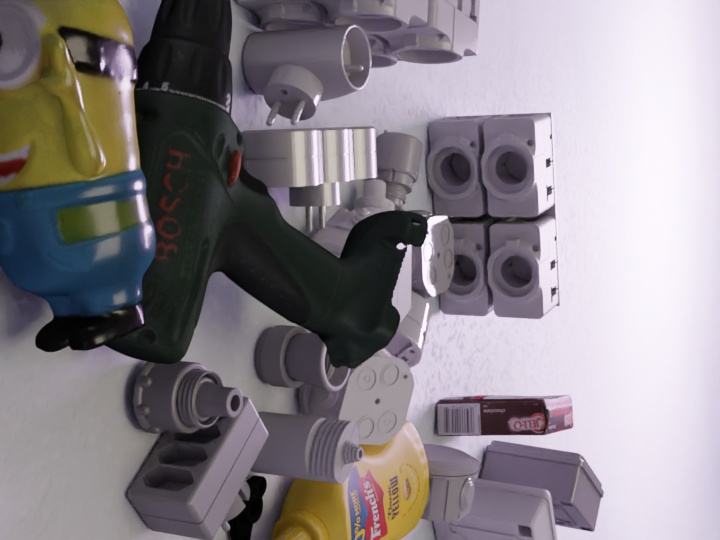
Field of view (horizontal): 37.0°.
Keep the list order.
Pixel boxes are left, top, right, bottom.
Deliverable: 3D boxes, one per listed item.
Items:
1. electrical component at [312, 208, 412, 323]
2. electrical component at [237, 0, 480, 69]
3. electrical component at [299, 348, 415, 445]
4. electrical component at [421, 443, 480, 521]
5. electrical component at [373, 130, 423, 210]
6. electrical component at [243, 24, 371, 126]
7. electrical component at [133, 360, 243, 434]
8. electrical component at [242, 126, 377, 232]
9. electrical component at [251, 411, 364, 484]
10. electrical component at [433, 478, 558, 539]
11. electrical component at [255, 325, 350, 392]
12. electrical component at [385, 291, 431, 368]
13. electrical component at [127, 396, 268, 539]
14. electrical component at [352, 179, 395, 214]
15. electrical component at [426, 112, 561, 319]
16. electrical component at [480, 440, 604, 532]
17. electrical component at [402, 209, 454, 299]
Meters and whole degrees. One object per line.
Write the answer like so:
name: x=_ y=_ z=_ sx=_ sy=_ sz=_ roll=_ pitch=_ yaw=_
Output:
electrical component: x=0.000 y=0.000 z=0.808 sx=0.061 sy=0.062 sz=0.096 roll=-50 pitch=146 yaw=-50
electrical component: x=0.005 y=-0.193 z=0.777 sx=0.186 sy=0.105 sz=0.060 roll=6 pitch=86 yaw=-62
electrical component: x=-0.002 y=0.092 z=0.817 sx=0.080 sy=0.051 sz=0.080 roll=-12 pitch=109 yaw=-37
electrical component: x=0.062 y=0.184 z=0.939 sx=0.080 sy=0.080 sz=0.051 roll=-2 pitch=99 yaw=-62
electrical component: x=0.029 y=-0.079 z=0.898 sx=0.040 sy=0.040 sz=0.078 roll=34 pitch=62 yaw=-58
electrical component: x=-0.041 y=-0.128 z=0.723 sx=0.043 sy=0.077 sz=0.079 roll=57 pitch=43 yaw=-48
electrical component: x=-0.100 y=0.076 z=0.639 sx=0.048 sy=0.062 sz=0.048 roll=-10 pitch=101 yaw=-62
electrical component: x=-0.033 y=-0.064 z=0.770 sx=0.138 sy=0.052 sz=0.073 roll=-16 pitch=106 yaw=-61
electrical component: x=-0.035 y=0.123 z=0.745 sx=0.043 sy=0.081 sz=0.043 roll=-7 pitch=98 yaw=-62
electrical component: x=0.134 y=0.264 z=1.049 sx=0.056 sy=0.109 sz=0.108 roll=-46 pitch=131 yaw=-49
electrical component: x=-0.040 y=0.062 z=0.760 sx=0.045 sy=0.055 sz=0.045 roll=-7 pitch=98 yaw=-62
electrical component: x=0.030 y=0.048 z=0.896 sx=0.055 sy=0.055 sz=0.047 roll=64 pitch=35 yaw=-42
electrical component: x=-0.093 y=0.133 z=0.673 sx=0.083 sy=0.047 sz=0.075 roll=-62 pitch=143 yaw=-40
electrical component: x=0.010 y=-0.041 z=0.864 sx=0.048 sy=0.048 sz=0.062 roll=38 pitch=52 yaw=-57
electrical component: x=0.127 y=-0.051 z=1.017 sx=0.060 sy=0.105 sz=0.186 roll=-27 pitch=115 yaw=-59
electrical component: x=0.198 y=0.235 z=1.168 sx=0.108 sy=0.109 sz=0.056 roll=51 pitch=51 yaw=-51
electrical component: x=0.045 y=-0.013 z=0.922 sx=0.080 sy=0.051 sz=0.080 roll=-7 pitch=98 yaw=-62
